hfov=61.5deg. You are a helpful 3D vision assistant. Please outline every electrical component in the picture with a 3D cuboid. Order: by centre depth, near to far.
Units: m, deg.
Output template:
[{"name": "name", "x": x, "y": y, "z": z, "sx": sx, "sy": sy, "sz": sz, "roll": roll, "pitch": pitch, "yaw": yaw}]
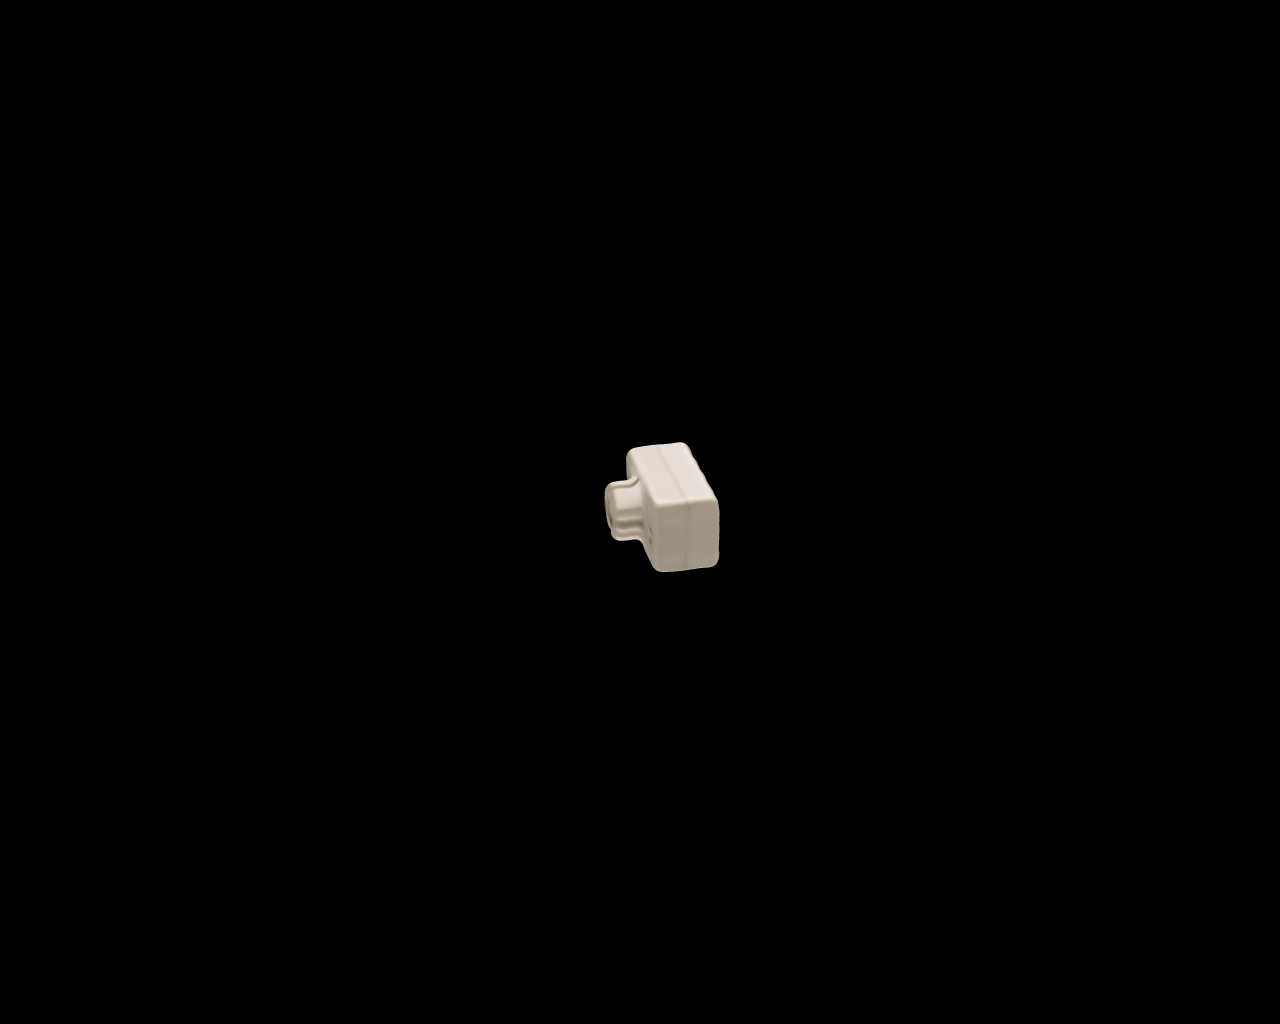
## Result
[{"name": "electrical component", "x": 0.001, "y": -0.003, "z": 0.650, "sx": 0.076, "sy": 0.047, "sz": 0.083, "roll": -5, "pitch": 29, "yaw": -10}]
